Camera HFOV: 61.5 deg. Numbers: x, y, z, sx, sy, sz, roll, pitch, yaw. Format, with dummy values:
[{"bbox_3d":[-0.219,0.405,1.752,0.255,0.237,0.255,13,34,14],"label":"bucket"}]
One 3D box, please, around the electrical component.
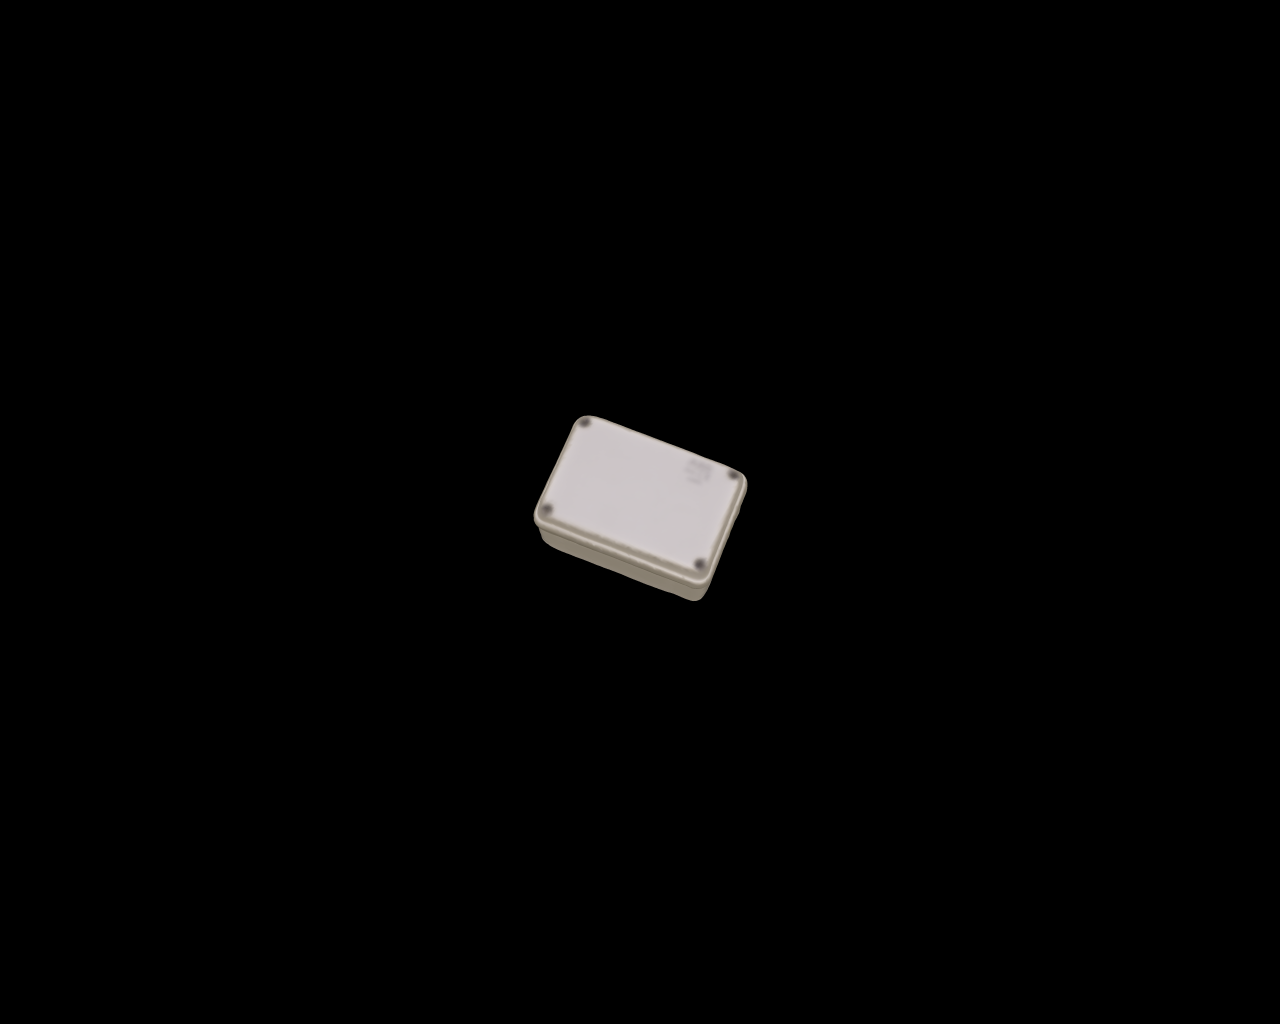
[{"bbox_3d":[0.001,-0.003,0.650,0.113,0.078,0.057,21,-18,7],"label":"electrical component"}]
